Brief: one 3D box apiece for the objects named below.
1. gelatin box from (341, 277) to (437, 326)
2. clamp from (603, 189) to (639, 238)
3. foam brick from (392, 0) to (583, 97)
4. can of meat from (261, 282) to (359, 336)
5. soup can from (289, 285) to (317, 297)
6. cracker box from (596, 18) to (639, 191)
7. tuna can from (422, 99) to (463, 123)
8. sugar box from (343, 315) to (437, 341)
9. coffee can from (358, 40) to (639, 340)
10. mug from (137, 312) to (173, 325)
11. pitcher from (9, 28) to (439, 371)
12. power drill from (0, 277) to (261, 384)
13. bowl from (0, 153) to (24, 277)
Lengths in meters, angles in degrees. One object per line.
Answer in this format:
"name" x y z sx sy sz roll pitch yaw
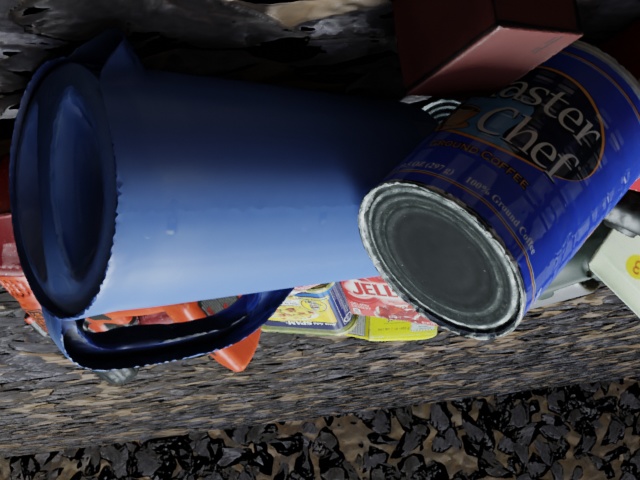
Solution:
"gelatin box" 0.062 0.037 0.898 0.089 0.030 0.073 7 145 22
"clamp" 0.220 -0.018 0.734 0.210 0.036 0.164 27 -168 0
"foam brick" 0.078 -0.107 0.514 0.052 0.051 0.078 -2 165 -30
"can of meat" -0.021 0.041 0.953 0.102 0.057 0.084 2 150 16
"soup can" -0.006 0.001 0.851 0.068 0.068 0.102 3 161 -40
"cracker box" 0.267 -0.077 0.651 0.213 0.072 0.164 8 159 -28
"tuna can" 0.090 -0.047 0.686 0.033 0.086 0.086 0 163 -38
"sugar box" 0.028 0.070 1.087 0.093 0.048 0.177 2 -176 -39
"coffee can" 0.103 -0.030 0.575 0.140 0.103 0.103 -44 -175 -29
"mug" -0.117 0.052 0.947 0.081 0.093 0.117 -15 165 5
"pitcher" -0.044 -0.019 0.607 0.242 0.145 0.149 -2 159 -37
"power drill" -0.143 0.062 0.838 0.188 0.057 0.184 -1 144 28
"bowl" -0.168 -0.021 0.693 0.162 0.055 0.162 -8 166 -2
